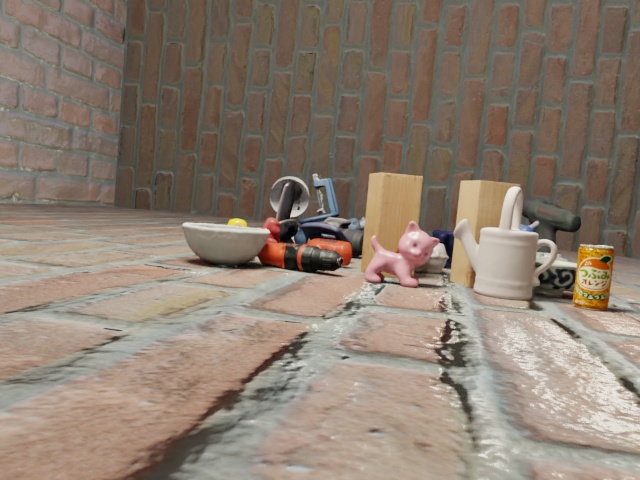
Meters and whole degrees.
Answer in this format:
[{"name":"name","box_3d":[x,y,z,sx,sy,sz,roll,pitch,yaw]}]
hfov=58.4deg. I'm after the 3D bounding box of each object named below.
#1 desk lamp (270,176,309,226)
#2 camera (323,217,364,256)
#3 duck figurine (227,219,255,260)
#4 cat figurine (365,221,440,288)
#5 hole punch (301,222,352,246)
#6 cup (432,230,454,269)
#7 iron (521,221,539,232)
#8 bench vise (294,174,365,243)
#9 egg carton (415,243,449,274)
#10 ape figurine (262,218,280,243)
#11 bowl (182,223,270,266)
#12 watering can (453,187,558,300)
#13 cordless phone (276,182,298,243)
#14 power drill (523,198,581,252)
[{"name":"desk lamp","box_3d":[-0.094,-0.094,1.798,0.118,0.213,0.203,5,4,0]},{"name":"camera","box_3d":[0.054,-0.006,1.512,0.136,0.101,0.144,8,4,36]},{"name":"duck figurine","box_3d":[-0.184,-0.003,1.229,0.104,0.086,0.078,7,4,29]},{"name":"cat figurine","box_3d":[0.151,0.023,1.042,0.127,0.118,0.067,6,4,11]},{"name":"hole punch","box_3d":[0.012,0.005,1.345,0.108,0.091,0.101,7,4,27]},{"name":"cup","box_3d":[0.321,0.025,1.440,0.091,0.095,0.118,7,4,28]},{"name":"iron","box_3d":[0.488,0.007,1.608,0.257,0.141,0.119,7,4,29]},{"name":"bench vise","box_3d":[0.035,-0.077,1.662,0.207,0.220,0.121,5,4,-9]},{"name":"egg carton","box_3d":[0.228,0.036,1.337,0.107,0.069,0.150,4,4,-11]},{"name":"ape figurine","box_3d":[-0.113,-0.006,1.321,0.076,0.092,0.078,7,4,23]},{"name":"bowl","box_3d":[-0.182,0.010,1.102,0.167,0.075,0.167,5,4,0]},{"name":"watering can","box_3d":[0.325,0.002,1.014,0.172,0.194,0.101,6,4,9]},{"name":"cordless phone","box_3d":[-0.108,-0.066,1.544,0.094,0.185,0.148,6,4,8]},{"name":"power drill","box_3d":[0.641,-0.017,1.675,0.076,0.208,0.228,2,4,-37]}]
